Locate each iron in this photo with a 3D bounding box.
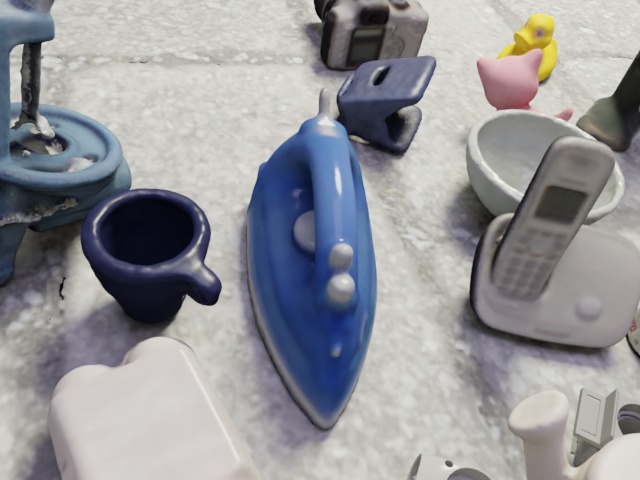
[{"bbox_3d":[0.004,0.002,0.463,0.119,0.141,0.258,1,49,-11],"label":"iron"}]

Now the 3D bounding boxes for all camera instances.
[{"bbox_3d":[0.058,-0.315,0.784,0.143,0.101,0.136,-12,52,-21],"label":"camera"}]

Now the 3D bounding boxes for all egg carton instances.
[{"bbox_3d":[-0.108,0.136,0.368,0.107,0.069,0.150,-21,56,-28],"label":"egg carton"}]

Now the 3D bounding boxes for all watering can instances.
[{"bbox_3d":[0.186,0.161,0.325,0.172,0.194,0.101,20,48,6],"label":"watering can"}]

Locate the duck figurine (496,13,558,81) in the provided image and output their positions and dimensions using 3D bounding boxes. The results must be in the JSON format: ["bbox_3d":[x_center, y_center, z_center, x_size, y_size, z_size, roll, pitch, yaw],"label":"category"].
[{"bbox_3d":[0.305,-0.280,0.817,0.105,0.086,0.077,-21,56,-28],"label":"duck figurine"}]

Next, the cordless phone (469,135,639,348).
[{"bbox_3d":[0.216,0.004,0.478,0.147,0.185,0.094,9,48,-4],"label":"cordless phone"}]

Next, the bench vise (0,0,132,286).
[{"bbox_3d":[-0.231,-0.065,0.418,0.121,0.220,0.208,22,48,8],"label":"bench vise"}]

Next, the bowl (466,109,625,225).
[{"bbox_3d":[0.227,-0.062,0.613,0.167,0.075,0.167,6,48,-7],"label":"bowl"}]

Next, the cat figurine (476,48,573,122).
[{"bbox_3d":[0.238,-0.163,0.677,0.067,0.118,0.127,-29,60,-32],"label":"cat figurine"}]

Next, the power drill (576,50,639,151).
[{"bbox_3d":[0.405,-0.219,0.701,0.075,0.208,0.230,34,51,18],"label":"power drill"}]

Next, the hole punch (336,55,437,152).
[{"bbox_3d":[0.074,-0.170,0.665,0.101,0.091,0.109,21,48,7],"label":"hole punch"}]

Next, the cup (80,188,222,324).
[{"bbox_3d":[-0.121,0.028,0.444,0.117,0.095,0.092,34,51,18],"label":"cup"}]
